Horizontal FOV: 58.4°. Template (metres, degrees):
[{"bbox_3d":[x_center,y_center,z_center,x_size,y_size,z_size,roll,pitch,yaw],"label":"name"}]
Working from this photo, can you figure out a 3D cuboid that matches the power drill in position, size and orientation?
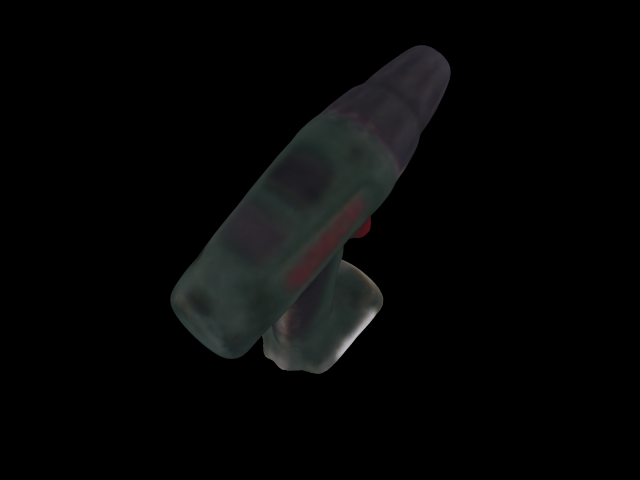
[{"bbox_3d":[0.004,0.001,0.400,0.075,0.208,0.230,33,62,21],"label":"power drill"}]
